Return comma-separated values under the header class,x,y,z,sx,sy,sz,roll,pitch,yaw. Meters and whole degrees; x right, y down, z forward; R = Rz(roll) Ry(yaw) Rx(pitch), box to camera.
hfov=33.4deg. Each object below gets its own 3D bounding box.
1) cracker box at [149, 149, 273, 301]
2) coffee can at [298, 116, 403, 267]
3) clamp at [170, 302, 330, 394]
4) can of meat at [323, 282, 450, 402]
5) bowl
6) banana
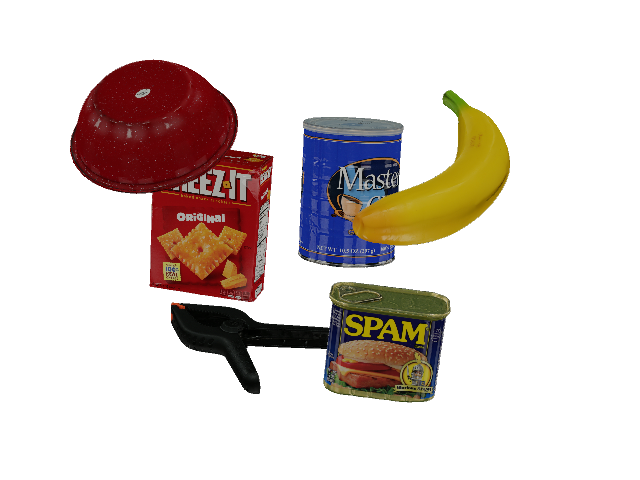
class,x,y,z,sx,sy,sz,roll,pitch,yaw
cracker box,-0.163,-0.026,1.568,0.164,0.214,0.072,9,21,10
coffee can,0.030,-0.052,1.102,0.103,0.140,0.103,3,13,-1
clamp,-0.103,0.118,1.262,0.210,0.036,0.164,14,23,26
can of meat,0.054,0.087,0.910,0.102,0.084,0.057,7,17,3
bowl,-0.160,-0.119,0.995,0.162,0.162,0.055,0,-41,7
banana,0.085,-0.040,0.708,0.070,0.037,0.197,19,35,14
